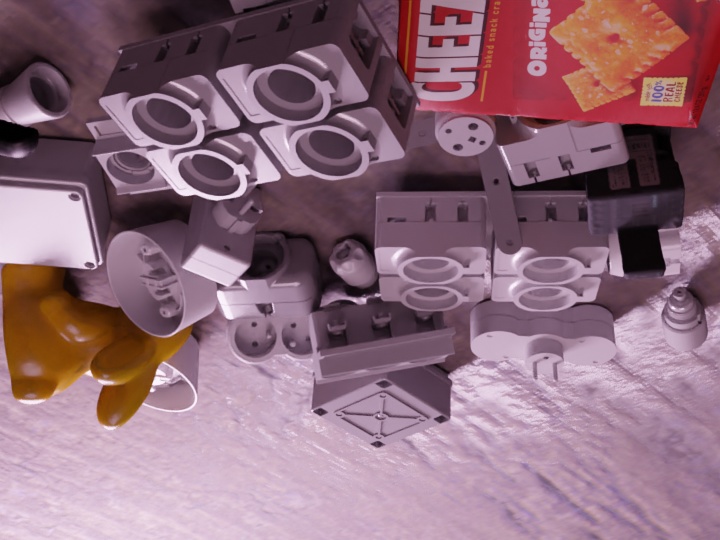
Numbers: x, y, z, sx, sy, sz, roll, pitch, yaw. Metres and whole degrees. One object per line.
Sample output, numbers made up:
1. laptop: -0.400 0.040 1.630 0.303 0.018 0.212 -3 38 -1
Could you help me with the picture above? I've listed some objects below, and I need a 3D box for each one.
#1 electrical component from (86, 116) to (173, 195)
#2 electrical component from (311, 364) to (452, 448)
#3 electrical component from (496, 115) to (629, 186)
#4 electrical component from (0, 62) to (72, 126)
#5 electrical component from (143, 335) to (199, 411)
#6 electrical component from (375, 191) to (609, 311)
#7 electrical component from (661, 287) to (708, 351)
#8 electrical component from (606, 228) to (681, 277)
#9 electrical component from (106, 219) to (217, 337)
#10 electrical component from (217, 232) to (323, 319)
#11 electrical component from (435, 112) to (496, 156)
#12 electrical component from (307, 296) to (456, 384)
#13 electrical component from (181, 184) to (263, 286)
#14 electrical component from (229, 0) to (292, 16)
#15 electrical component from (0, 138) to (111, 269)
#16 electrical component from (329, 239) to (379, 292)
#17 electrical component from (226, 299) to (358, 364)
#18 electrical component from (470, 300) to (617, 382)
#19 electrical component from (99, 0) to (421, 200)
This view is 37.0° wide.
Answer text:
1. electrical component: -0.173 -0.099 0.832 0.042 0.063 0.081 -7 142 12
2. electrical component: 0.023 0.129 1.123 0.109 0.056 0.109 -28 133 34
3. electrical component: 0.150 -0.107 0.806 0.089 0.050 0.055 -11 141 19
4. electrical component: -0.259 -0.127 0.822 0.065 0.044 0.044 -17 139 32
5. electrical component: -0.210 0.097 1.093 0.099 0.064 0.099 2 143 2
6. electrical component: 0.109 -0.014 0.908 0.186 0.060 0.105 0 154 5
7. electrical component: 0.301 0.042 1.000 0.040 0.040 0.078 -9 141 16
8. electrical component: 0.235 -0.025 0.903 0.057 0.058 0.078 -7 142 9
9. electrical component: -0.171 0.006 0.940 0.064 0.099 0.099 -24 155 -31
10. electrical component: -0.086 0.005 0.971 0.095 0.053 0.059 -3 142 8
11. electrical component: 0.078 -0.118 0.794 0.045 0.055 0.045 2 143 2
12. electrical component: 0.017 0.059 0.974 0.121 0.063 0.078 -9 167 -10
13. electrical component: -0.105 -0.044 0.882 0.047 0.083 0.076 24 138 -24
14. electrical component: -0.047 -0.174 0.734 0.056 0.050 0.089 -6 142 14
15. electrical component: -0.272 -0.057 0.902 0.109 0.056 0.108 4 143 -1
16. electrical component: 0.000 0.000 0.974 0.035 0.035 0.061 -17 141 24
17. electrical component: -0.059 0.056 1.034 0.138 0.052 0.074 -3 -173 -9
18. electrical component: 0.175 0.074 1.024 0.138 0.073 0.052 3 143 0
19. electrical component: -0.069 -0.111 0.725 0.186 0.060 0.105 -7 141 28
